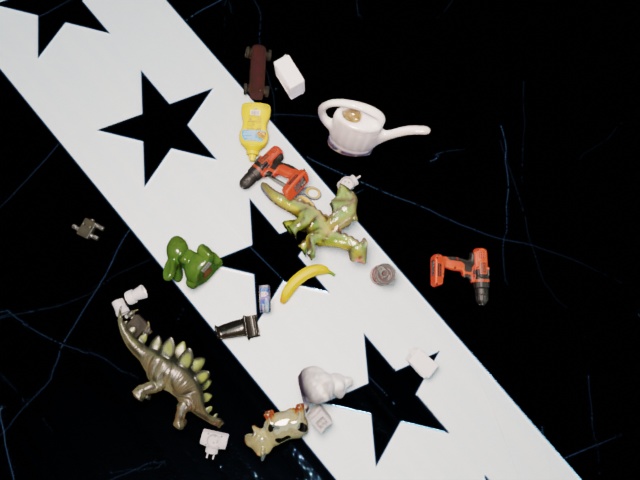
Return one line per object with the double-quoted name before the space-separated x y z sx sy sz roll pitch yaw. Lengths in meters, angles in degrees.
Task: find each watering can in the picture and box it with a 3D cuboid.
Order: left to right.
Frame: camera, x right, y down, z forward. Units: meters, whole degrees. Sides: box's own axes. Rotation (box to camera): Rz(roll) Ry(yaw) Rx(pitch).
"watering can" 0.155 -0.342 1.633 0.347 0.106 0.220 17 -25 -1

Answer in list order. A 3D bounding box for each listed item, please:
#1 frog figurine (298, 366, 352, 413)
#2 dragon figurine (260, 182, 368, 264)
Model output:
"frog figurine" 0.018 0.431 1.547 0.159 0.122 0.138 -17 5 -3
"dragon figurine" 0.005 -0.081 1.619 0.243 0.414 0.121 -33 -15 -4
